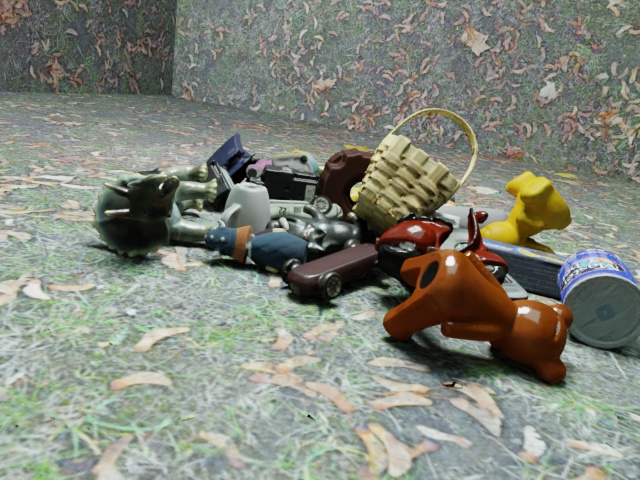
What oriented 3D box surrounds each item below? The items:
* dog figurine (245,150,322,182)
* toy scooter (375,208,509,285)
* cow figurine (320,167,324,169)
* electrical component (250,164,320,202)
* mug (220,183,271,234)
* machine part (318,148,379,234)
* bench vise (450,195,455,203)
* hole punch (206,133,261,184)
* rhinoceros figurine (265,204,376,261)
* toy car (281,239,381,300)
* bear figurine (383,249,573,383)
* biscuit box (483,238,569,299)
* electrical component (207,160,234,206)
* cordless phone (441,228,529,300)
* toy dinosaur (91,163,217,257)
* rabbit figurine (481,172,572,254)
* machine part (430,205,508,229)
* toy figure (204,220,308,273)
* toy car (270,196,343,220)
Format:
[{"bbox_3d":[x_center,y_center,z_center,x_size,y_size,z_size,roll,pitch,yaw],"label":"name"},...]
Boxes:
[{"bbox_3d":[-0.082,-0.138,1.195,0.192,0.108,0.219,-16,11,8],"label":"dog figurine"},{"bbox_3d":[0.176,0.002,0.762,0.184,0.075,0.135,12,54,19],"label":"toy scooter"},{"bbox_3d":[-0.065,-0.150,1.336,0.167,0.068,0.098,11,24,10],"label":"cow figurine"},{"bbox_3d":[-0.072,-0.084,1.039,0.134,0.114,0.058,8,15,-7],"label":"electrical component"},{"bbox_3d":[-0.128,-0.037,0.881,0.081,0.107,0.109,17,17,30],"label":"mug"},{"bbox_3d":[0.080,-0.092,1.051,0.179,0.179,0.056,5,19,-10],"label":"machine part"},{"bbox_3d":[0.228,-0.137,1.297,0.224,0.129,0.240,32,0,6],"label":"bench vise"},{"bbox_3d":[-0.205,-0.172,1.198,0.092,0.142,0.116,52,14,-3],"label":"hole punch"},{"bbox_3d":[-0.002,-0.003,0.900,0.190,0.073,0.112,6,30,-20],"label":"rhinoceros figurine"},{"bbox_3d":[0.034,0.043,0.794,0.089,0.053,0.202,12,19,40],"label":"toy car"},{"bbox_3d":[0.198,0.093,0.652,0.196,0.120,0.132,30,-32,-14],"label":"bear figurine"},{"bbox_3d":[0.329,0.044,0.911,0.203,0.062,0.059,14,17,16],"label":"biscuit box"},{"bbox_3d":[-0.196,-0.098,1.094,0.048,0.119,0.075,-29,-9,9],"label":"electrical component"},{"bbox_3d":[0.208,0.051,0.806,0.146,0.088,0.184,2,23,-20],"label":"cordless phone"},{"bbox_3d":[-0.282,-0.070,0.914,0.192,0.131,0.405,2,12,-22],"label":"toy dinosaur"},{"bbox_3d":[0.391,-0.028,1.051,0.162,0.173,0.122,50,5,-22],"label":"rabbit figurine"},{"bbox_3d":[0.298,-0.031,1.107,0.243,0.079,0.079,3,18,-18],"label":"machine part"},{"bbox_3d":[-0.097,0.012,0.815,0.155,0.057,0.064,10,53,4],"label":"toy figure"},{"bbox_3d":[-0.059,-0.045,0.977,0.202,0.056,0.073,2,-18,-6],"label":"toy car"}]
